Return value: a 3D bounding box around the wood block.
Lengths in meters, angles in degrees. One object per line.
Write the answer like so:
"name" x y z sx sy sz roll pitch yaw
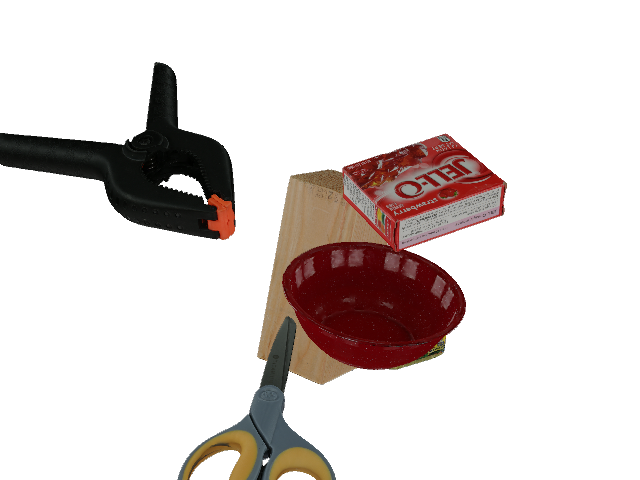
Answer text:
"wood block" 0.007 0.036 1.154 0.090 0.206 0.090 20 18 28

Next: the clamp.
"clamp" -0.125 -0.067 0.805 0.210 0.036 0.164 30 52 33

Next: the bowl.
"bowl" 0.044 0.065 0.940 0.162 0.055 0.162 6 30 -3

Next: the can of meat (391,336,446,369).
"can of meat" 0.113 0.107 1.340 0.101 0.084 0.058 -12 30 -27

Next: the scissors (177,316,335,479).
"scissors" -0.016 0.107 0.639 0.096 0.016 0.201 14 31 17

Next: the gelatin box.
"gelatin box" 0.070 -0.035 0.727 0.089 0.030 0.073 -19 41 -20
